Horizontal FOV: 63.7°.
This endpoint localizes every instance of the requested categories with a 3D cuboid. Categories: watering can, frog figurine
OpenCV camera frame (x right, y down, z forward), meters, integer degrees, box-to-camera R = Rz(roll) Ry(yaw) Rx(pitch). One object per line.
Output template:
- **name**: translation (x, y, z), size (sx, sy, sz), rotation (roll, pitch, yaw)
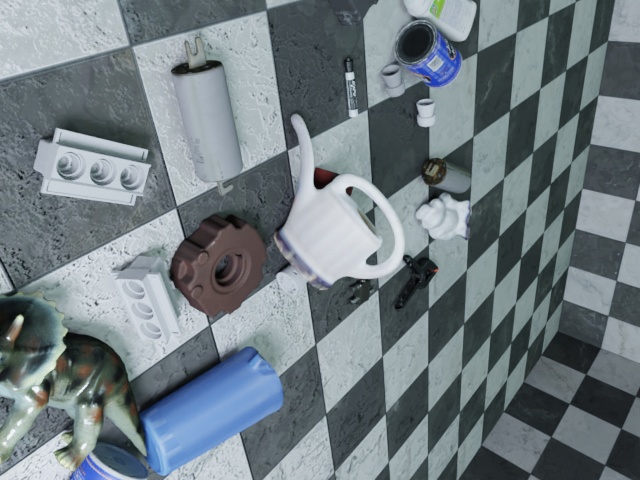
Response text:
- **watering can**: translation (0.003, -0.049, 0.980), size (0.223, 0.346, 0.105), rotation (-41, 7, 11)
- **frog figurine**: translation (0.333, -0.064, 1.444), size (0.159, 0.134, 0.125), rotation (2, 29, -14)
